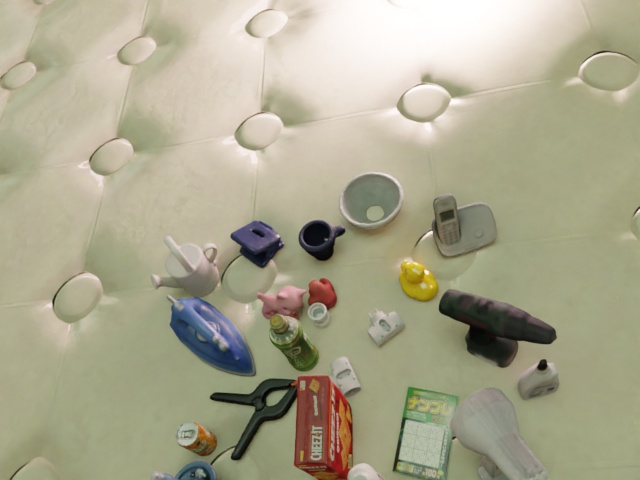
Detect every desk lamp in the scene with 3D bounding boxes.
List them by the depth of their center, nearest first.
[{"bbox_3d":[0.337,0.390,1.034,0.118,0.214,0.202,-32,57,-5],"label":"desk lamp"}]

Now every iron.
[{"bbox_3d":[-0.260,0.220,1.346,0.257,0.142,0.119,32,72,29],"label":"iron"}]

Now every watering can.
[{"bbox_3d":[-0.339,0.064,1.430,0.100,0.194,0.173,24,68,27],"label":"watering can"}]

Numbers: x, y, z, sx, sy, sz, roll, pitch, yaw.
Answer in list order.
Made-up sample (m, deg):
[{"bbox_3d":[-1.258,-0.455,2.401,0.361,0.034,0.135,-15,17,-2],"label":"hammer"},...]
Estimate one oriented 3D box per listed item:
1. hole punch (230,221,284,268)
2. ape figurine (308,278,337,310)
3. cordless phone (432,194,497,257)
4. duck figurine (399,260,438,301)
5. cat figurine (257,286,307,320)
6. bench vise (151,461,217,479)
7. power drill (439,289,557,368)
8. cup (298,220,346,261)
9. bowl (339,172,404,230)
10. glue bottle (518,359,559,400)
[{"bbox_3d":[-0.163,-0.002,1.484,0.108,0.091,0.101,31,72,29],"label":"hole punch"},{"bbox_3d":[-0.001,0.124,1.362,0.078,0.092,0.076,-42,58,-11],"label":"ape figurine"},{"bbox_3d":[0.329,-0.050,1.320,0.147,0.185,0.094,-21,56,3],"label":"cordless phone"},{"bbox_3d":[0.225,0.088,1.325,0.077,0.086,0.104,-42,58,-11],"label":"duck figurine"},{"bbox_3d":[-0.090,0.144,1.359,0.127,0.118,0.067,6,61,19],"label":"cat figurine"},{"bbox_3d":[-0.224,0.496,1.121,0.207,0.220,0.121,0,60,16],"label":"bench vise"},{"bbox_3d":[0.355,0.182,1.158,0.228,0.209,0.076,22,67,26],"label":"power drill"},{"bbox_3d":[0.013,0.005,1.428,0.117,0.095,0.091,-19,56,4],"label":"cup"},{"bbox_3d":[0.134,-0.087,1.463,0.167,0.075,0.167,-7,58,11],"label":"bowl"},{"bbox_3d":[0.427,0.264,1.109,0.078,0.173,0.037,-16,57,6],"label":"glue bottle"}]
